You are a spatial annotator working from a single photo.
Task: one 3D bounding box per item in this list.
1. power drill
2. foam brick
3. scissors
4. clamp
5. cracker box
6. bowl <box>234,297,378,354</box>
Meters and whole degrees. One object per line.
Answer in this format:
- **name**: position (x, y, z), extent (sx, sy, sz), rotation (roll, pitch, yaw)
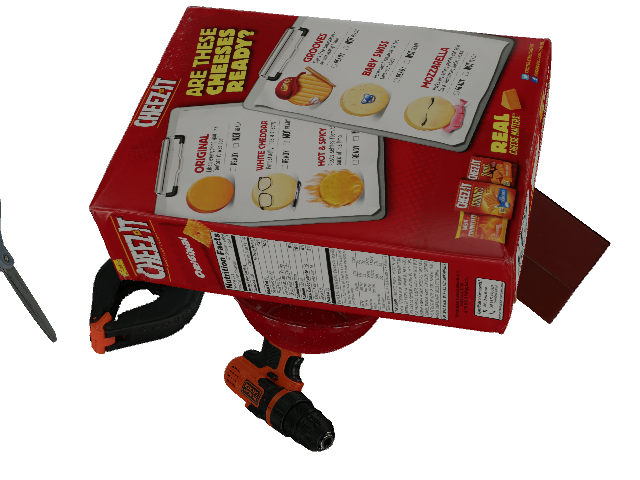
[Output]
- **power drill**: position (-0.024, 0.126, 1.217), extent (0.057, 0.188, 0.185), rotation (15, 10, -45)
- **foam brick**: position (0.148, 0.007, 0.734), extent (0.078, 0.051, 0.053), rotation (39, -28, 11)
- **scissors**: position (-0.317, 0.003, 1.073), extent (0.016, 0.201, 0.096), rotation (-25, 28, 23)
- **clamp**: position (-0.119, 0.016, 0.806), extent (0.120, 0.039, 0.171), rotation (32, 48, 28)
- **cracker box**: position (0.008, -0.043, 0.579), extent (0.214, 0.164, 0.072), rotation (7, -39, 13)
- **bowl**: position (-0.010, 0.060, 1.019), extent (0.162, 0.055, 0.162), rotation (4, 29, -2)
